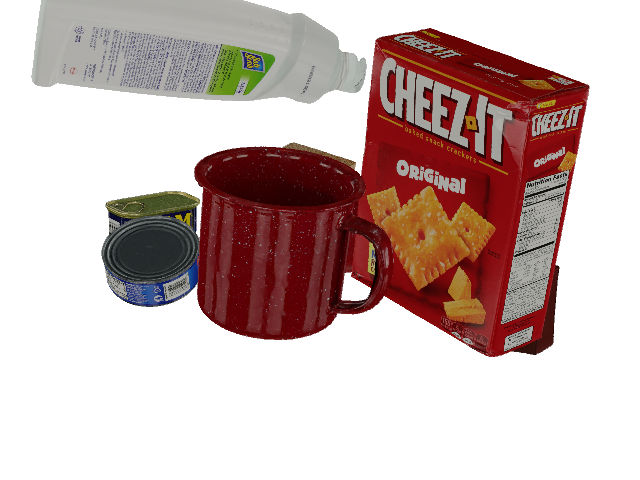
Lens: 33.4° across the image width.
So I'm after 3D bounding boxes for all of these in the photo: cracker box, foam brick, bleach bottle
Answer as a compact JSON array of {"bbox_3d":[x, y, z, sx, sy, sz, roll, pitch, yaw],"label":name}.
[{"bbox_3d":[0.107,-0.039,0.835,0.071,0.214,0.164,-18,34,-37],"label":"cracker box"},{"bbox_3d":[0.187,0.061,0.992,0.053,0.078,0.051,8,14,29],"label":"foam brick"},{"bbox_3d":[-0.090,-0.146,0.827,0.250,0.068,0.103,9,-32,-15],"label":"bleach bottle"}]

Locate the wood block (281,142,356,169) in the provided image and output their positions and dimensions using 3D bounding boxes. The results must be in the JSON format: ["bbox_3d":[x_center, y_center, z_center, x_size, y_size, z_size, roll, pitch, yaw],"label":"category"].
[{"bbox_3d":[-0.031,-0.006,1.332,0.090,0.206,0.090,19,22,16],"label":"wood block"}]

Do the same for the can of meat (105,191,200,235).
[{"bbox_3d":[-0.184,-0.003,1.176,0.101,0.084,0.058,-12,24,-39],"label":"can of meat"}]

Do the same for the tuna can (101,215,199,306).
[{"bbox_3d":[-0.148,0.018,0.945,0.086,0.034,0.086,0,43,0],"label":"tuna can"}]

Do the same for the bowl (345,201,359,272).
[{"bbox_3d":[0.020,-0.004,1.104,0.162,0.055,0.162,-4,14,1],"label":"bowl"}]

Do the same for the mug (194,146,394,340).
[{"bbox_3d":[-0.015,0.005,0.585,0.117,0.081,0.093,16,25,20],"label":"mug"}]
